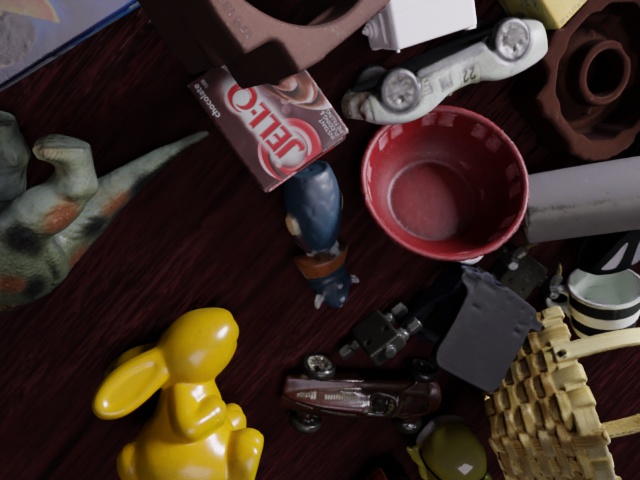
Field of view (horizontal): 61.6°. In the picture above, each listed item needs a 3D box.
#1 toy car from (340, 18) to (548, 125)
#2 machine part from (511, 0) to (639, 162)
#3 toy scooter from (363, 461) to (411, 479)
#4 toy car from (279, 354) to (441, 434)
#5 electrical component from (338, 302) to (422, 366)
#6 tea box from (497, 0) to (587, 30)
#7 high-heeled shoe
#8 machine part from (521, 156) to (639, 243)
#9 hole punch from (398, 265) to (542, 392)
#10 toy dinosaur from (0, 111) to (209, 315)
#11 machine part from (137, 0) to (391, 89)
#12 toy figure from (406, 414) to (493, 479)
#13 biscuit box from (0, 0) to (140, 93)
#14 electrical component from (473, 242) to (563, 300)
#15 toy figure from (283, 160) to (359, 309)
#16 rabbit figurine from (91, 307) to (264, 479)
[{"bbox_3d":[0.113,-0.156,0.501,0.202,0.074,0.056,-26,116,-7],"label":"toy car"},{"bbox_3d":[0.287,-0.175,0.563,0.179,0.056,0.179,-6,111,-16],"label":"machine part"},{"bbox_3d":[0.078,0.377,0.703,0.135,0.075,0.183,-27,121,-5],"label":"toy scooter"},{"bbox_3d":[0.053,0.184,0.630,0.202,0.053,0.089,8,111,-22],"label":"toy car"},{"bbox_3d":[0.065,0.109,0.596,0.094,0.063,0.021,-36,118,-1],"label":"electrical component"},{"bbox_3d":[0.235,-0.290,0.493,0.098,0.068,0.169,40,96,-27],"label":"tea box"},{"bbox_3d":[0.361,-0.073,0.606,0.145,0.086,0.248,-20,125,-16],"label":"high-heeled shoe"},{"bbox_3d":[0.300,-0.045,0.566,0.243,0.079,0.079,-10,117,19],"label":"machine part"},{"bbox_3d":[0.168,0.093,0.614,0.142,0.092,0.115,32,91,-24],"label":"hole punch"},{"bbox_3d":[-0.288,0.005,0.416,0.405,0.131,0.192,-4,124,-22],"label":"toy dinosaur"},{"bbox_3d":[-0.046,-0.226,0.375,0.201,0.087,0.201,-48,122,-27],"label":"machine part"},{"bbox_3d":[0.174,0.293,0.684,0.082,0.089,0.179,-37,132,-27],"label":"toy figure"},{"bbox_3d":[-0.197,-0.176,0.399,0.203,0.059,0.062,-34,117,-3],"label":"biscuit box"},{"bbox_3d":[0.238,0.040,0.637,0.102,0.045,0.078,38,94,-26],"label":"electrical component"},{"bbox_3d":[0.001,-0.002,0.536,0.064,0.058,0.154,-13,119,-5],"label":"toy figure"},{"bbox_3d":[-0.135,0.150,0.537,0.162,0.122,0.173,9,94,-12],"label":"rabbit figurine"}]
